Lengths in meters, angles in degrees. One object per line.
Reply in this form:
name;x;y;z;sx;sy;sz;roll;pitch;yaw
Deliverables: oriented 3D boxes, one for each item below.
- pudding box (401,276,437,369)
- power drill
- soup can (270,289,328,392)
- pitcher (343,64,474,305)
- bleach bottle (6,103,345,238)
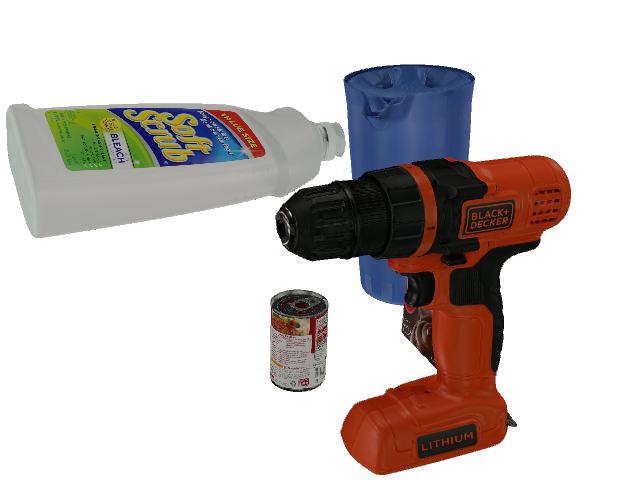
pudding box;0.102;0.050;0.872;0.039;0.090;0.114;-1;14;-16
power drill;0.057;0.043;0.628;0.184;0.188;0.057;-8;28;-24
soup can;-0.026;0.118;1.256;0.068;0.102;0.068;2;24;-1
pitcher;0.100;-0.063;1.135;0.149;0.243;0.145;-8;23;-13
bleach bottle;-0.103;-0.067;0.815;0.250;0.103;0.068;-10;-38;-22
